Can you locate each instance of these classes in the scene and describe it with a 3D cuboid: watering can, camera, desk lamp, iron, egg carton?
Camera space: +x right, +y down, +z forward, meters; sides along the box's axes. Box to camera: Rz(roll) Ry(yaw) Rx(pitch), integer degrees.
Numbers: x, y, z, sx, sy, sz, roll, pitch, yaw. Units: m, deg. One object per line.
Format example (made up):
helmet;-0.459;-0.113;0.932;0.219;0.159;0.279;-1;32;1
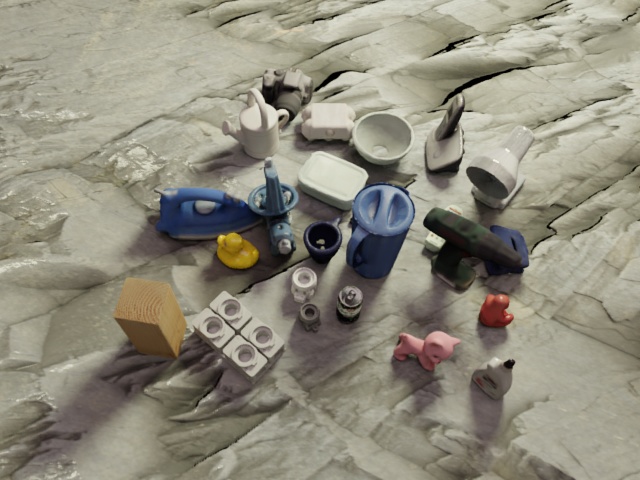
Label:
watering can;-0.164;-0.303;1.479;0.100;0.194;0.173;39;66;19
camera;-0.099;-0.408;1.595;0.143;0.101;0.137;11;60;4
desk lamp;0.446;-0.172;1.417;0.117;0.213;0.203;36;65;17
iron;-0.269;-0.083;1.379;0.258;0.141;0.118;-1;60;-3
egg carton;0.024;-0.320;1.568;0.150;0.069;0.107;-1;60;-3

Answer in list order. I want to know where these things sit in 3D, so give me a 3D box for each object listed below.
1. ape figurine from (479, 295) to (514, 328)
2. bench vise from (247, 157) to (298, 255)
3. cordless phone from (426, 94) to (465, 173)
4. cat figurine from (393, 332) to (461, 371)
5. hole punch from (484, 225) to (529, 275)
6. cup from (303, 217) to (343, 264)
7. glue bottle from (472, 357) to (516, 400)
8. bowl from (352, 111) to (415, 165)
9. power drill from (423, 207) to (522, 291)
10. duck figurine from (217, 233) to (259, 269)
ape figurine;0.403;0.154;1.298;0.076;0.092;0.077;-16;62;-11
bench vise;-0.092;-0.080;1.339;0.122;0.220;0.207;-28;65;-17
cordless phone;0.337;-0.274;1.487;0.094;0.185;0.147;2;60;-1
cat figurine;0.231;0.228;1.234;0.127;0.118;0.067;16;61;7
hole punch;0.452;0.020;1.378;0.101;0.091;0.108;-3;60;-4
cup;0.013;0.005;1.367;0.091;0.095;0.118;30;64;15
glue bottle;0.368;0.275;1.181;0.078;0.173;0.037;40;66;19
bowl;0.166;-0.260;1.536;0.167;0.075;0.167;1;60;-2
power drill;0.330;0.028;1.300;0.229;0.208;0.076;36;65;17
duck figurine;-0.196;0.018;1.356;0.104;0.086;0.077;16;61;7
